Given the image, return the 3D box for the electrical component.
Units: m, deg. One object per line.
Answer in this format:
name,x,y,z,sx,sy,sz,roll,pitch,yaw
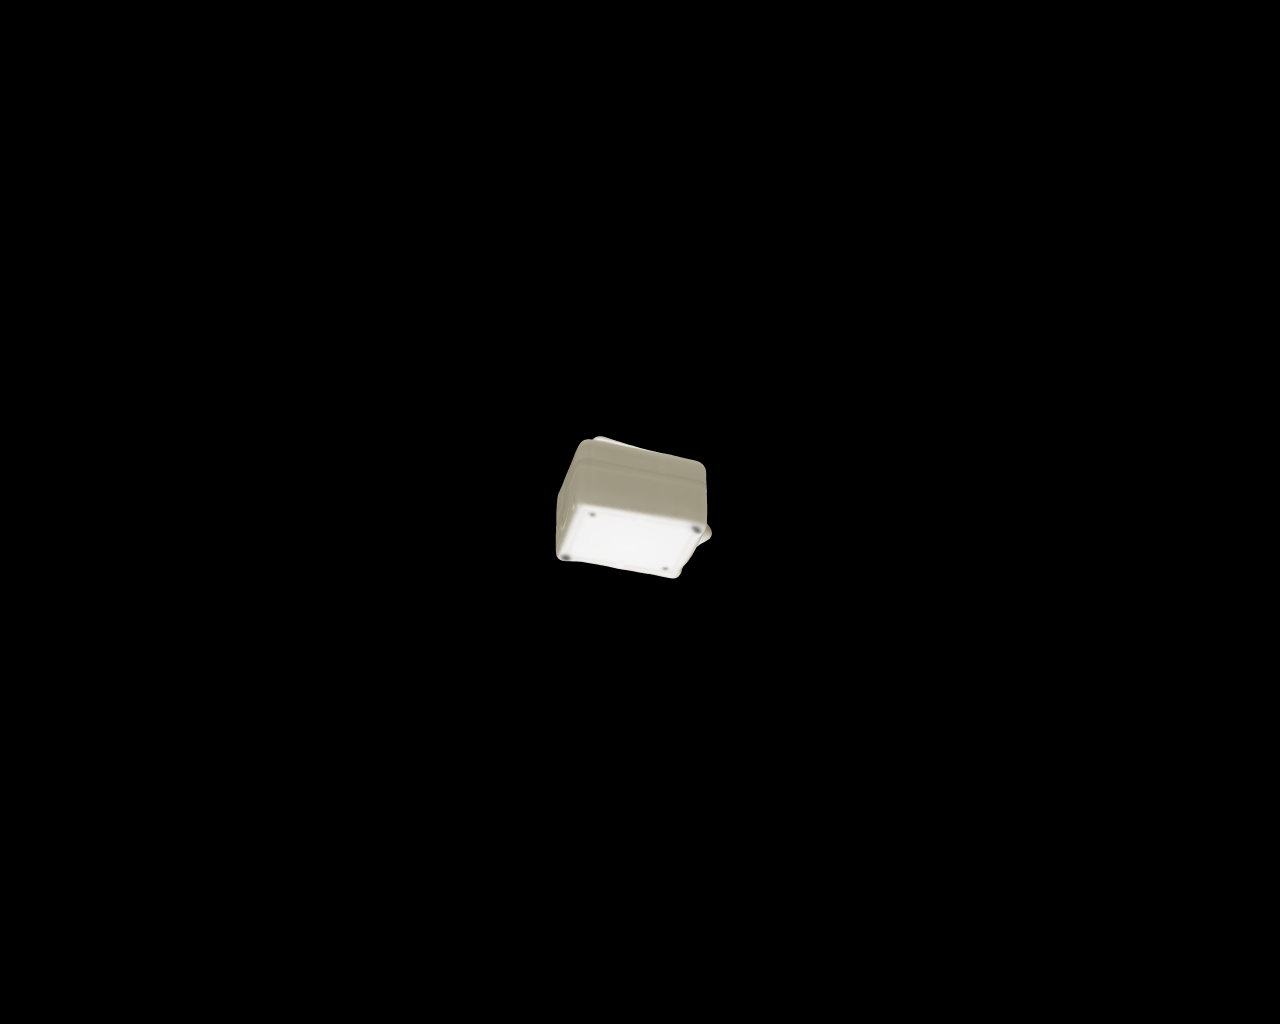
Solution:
electrical component,0.001,-0.003,0.650,0.096,0.061,0.061,11,-39,-13
